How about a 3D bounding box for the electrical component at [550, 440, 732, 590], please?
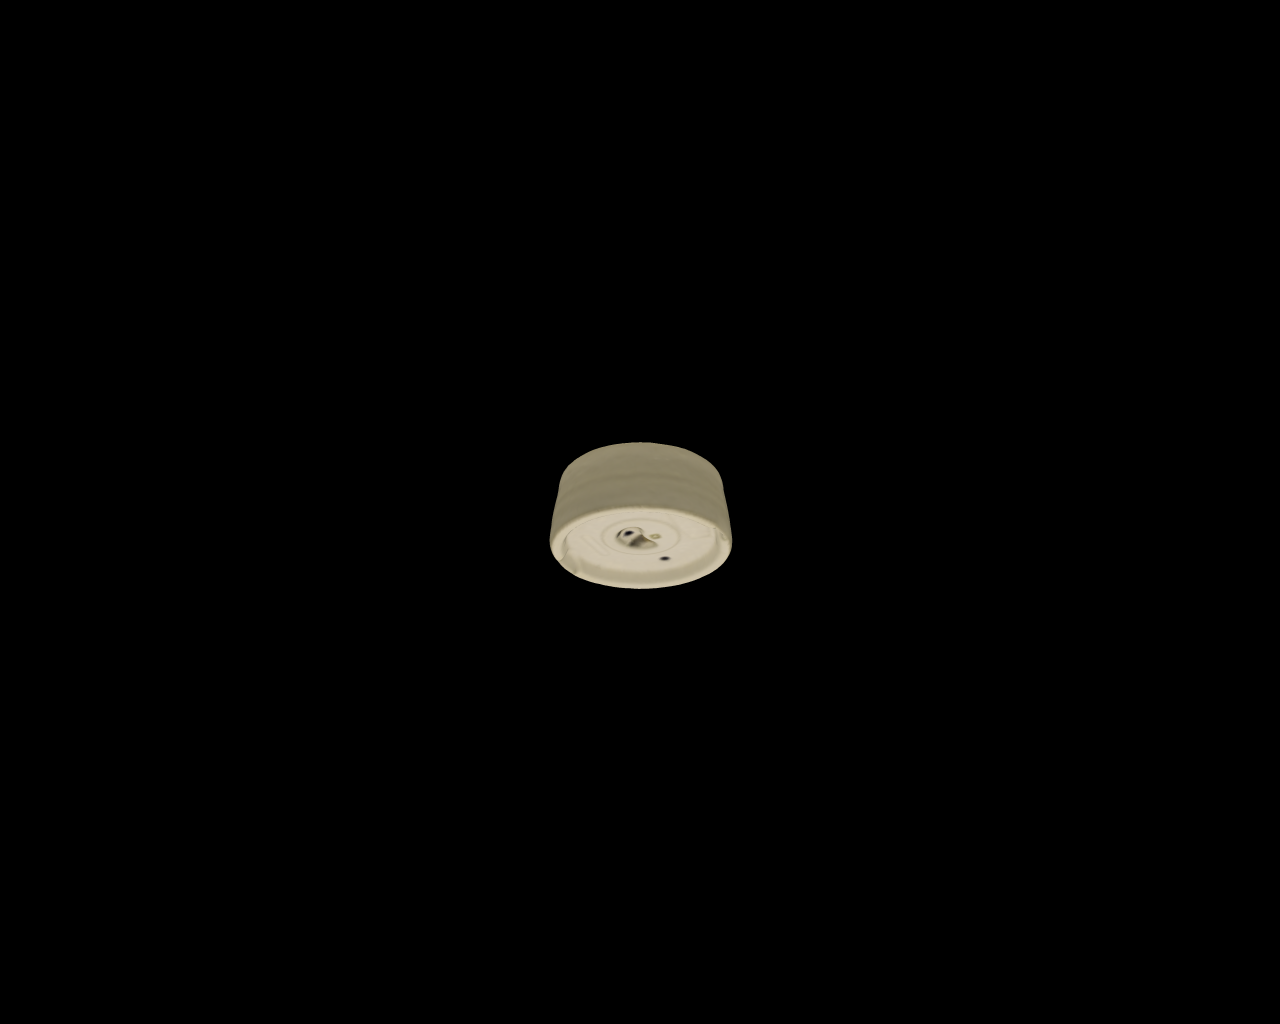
[{"bbox_3d":[0.001,-0.003,0.650,0.108,0.060,0.108,0,-29,0],"label":"electrical component"}]
